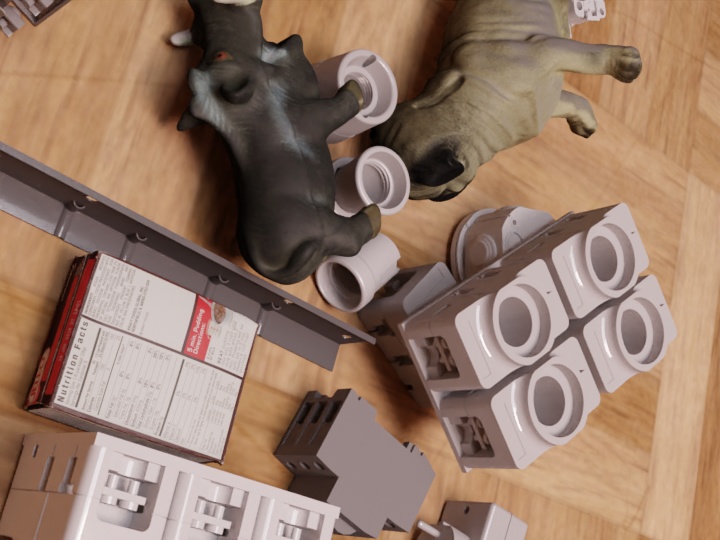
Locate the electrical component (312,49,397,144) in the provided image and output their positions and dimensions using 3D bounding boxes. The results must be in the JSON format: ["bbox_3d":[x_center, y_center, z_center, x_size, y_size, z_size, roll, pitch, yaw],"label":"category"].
[{"bbox_3d":[-0.009,-0.115,0.709,0.055,0.047,0.055,7,78,-38],"label":"electrical component"}]

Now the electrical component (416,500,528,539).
[{"bbox_3d":[0.061,0.192,0.715,0.076,0.047,0.083,36,62,-29],"label":"electrical component"}]

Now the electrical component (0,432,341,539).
[{"bbox_3d":[-0.100,0.136,0.566,0.150,0.089,0.061,26,67,-34],"label":"electrical component"}]

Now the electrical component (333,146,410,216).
[{"bbox_3d":[-0.002,-0.053,0.699,0.045,0.055,0.045,7,78,-38],"label":"electrical component"}]

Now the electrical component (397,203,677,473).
[{"bbox_3d":[0.126,0.039,0.707,0.186,0.060,0.105,-31,101,-37],"label":"electrical component"}]

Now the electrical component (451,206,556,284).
[{"bbox_3d":[0.109,-0.008,0.785,0.080,0.051,0.080,7,78,-38],"label":"electrical component"}]

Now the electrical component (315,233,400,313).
[{"bbox_3d":[0.000,0.000,0.703,0.046,0.040,0.040,-38,107,-43],"label":"electrical component"}]

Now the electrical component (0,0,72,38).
[{"bbox_3d":[-0.174,-0.161,0.534,0.078,0.121,0.063,49,59,-23],"label":"electrical component"}]

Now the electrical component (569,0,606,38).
[{"bbox_3d":[0.157,-0.213,0.848,0.042,0.064,0.081,-9,92,-39],"label":"electrical component"}]

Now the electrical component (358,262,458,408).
[{"bbox_3d":[0.052,0.045,0.726,0.050,0.056,0.089,-45,111,-34],"label":"electrical component"}]
